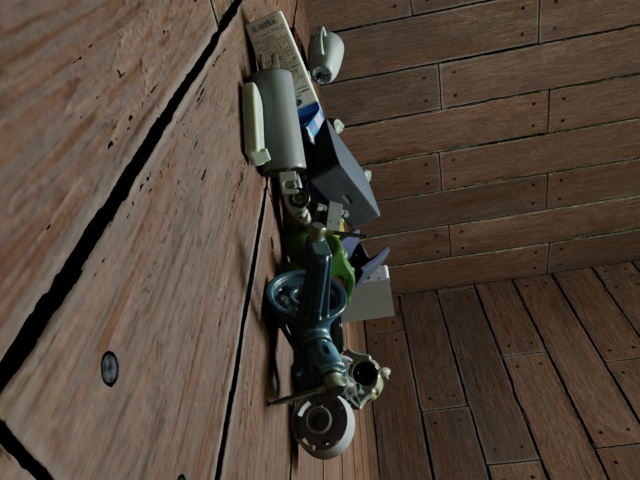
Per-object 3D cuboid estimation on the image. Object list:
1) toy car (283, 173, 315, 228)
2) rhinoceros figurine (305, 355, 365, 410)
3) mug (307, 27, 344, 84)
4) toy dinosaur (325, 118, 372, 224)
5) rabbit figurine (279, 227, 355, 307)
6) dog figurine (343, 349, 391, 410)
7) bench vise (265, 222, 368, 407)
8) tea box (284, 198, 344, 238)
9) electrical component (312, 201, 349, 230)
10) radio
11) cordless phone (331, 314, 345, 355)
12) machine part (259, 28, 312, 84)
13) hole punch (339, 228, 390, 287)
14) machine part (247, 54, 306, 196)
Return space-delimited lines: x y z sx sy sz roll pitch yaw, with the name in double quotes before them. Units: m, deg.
"toy car" -0.054 -0.117 1.016 0.073 0.056 0.202 64 11 -72
"rhinoceros figurine" 0.022 0.280 0.934 0.073 0.112 0.190 -86 174 -55
"mug" 0.009 -0.401 1.175 0.109 0.081 0.107 83 10 -54
"toy dinosaur" 0.007 -0.224 1.489 0.131 0.192 0.404 -52 128 -33
"rabbit figurine" -0.001 0.038 0.974 0.159 0.121 0.170 39 10 -39
"dog figurine" 0.079 0.320 1.168 0.190 0.172 0.121 57 35 -58
"bench vise" -0.011 0.094 0.753 0.224 0.129 0.240 -104 -162 -57
"tea box" -0.002 -0.003 1.112 0.068 0.098 0.169 -50 151 -23
"electrical component" 0.020 -0.040 1.005 0.094 0.021 0.063 9 87 -48
"radio" 0.040 -0.131 1.097 0.229 0.073 0.131 45 24 -54
"cordless phone" -0.003 0.217 1.036 0.147 0.089 0.184 -94 -177 -45
"machine part" -0.065 -0.330 1.152 0.201 0.087 0.201 72 11 -49
"hole punch" 0.073 0.055 1.096 0.142 0.092 0.115 -39 147 -44
"machine part" -0.074 -0.195 0.906 0.079 0.079 0.243 9 73 -84
